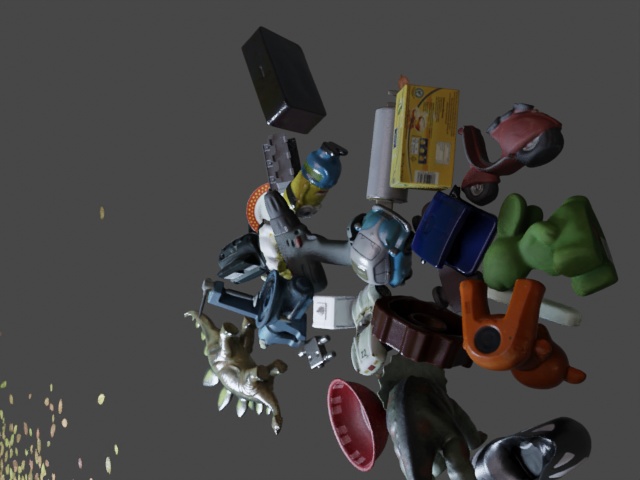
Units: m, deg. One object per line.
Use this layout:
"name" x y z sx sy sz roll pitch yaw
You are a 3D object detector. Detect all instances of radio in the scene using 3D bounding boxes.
"radio" -0.078 -0.348 1.183 0.073 0.131 0.229 -36 62 36

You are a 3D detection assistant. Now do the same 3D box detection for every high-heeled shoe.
"high-heeled shoe" 0.273 0.317 0.759 0.248 0.145 0.086 -43 57 30

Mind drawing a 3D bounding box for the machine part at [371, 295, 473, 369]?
"machine part" 0.169 0.145 0.865 0.180 0.179 0.056 28 107 42

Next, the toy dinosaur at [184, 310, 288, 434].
"toy dinosaur" -0.209 0.279 1.262 0.472 0.105 0.198 47 120 42

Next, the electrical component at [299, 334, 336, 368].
"electrical component" -0.007 0.236 1.124 0.094 0.021 0.063 -36 62 35

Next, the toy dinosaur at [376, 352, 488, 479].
"toy dinosaur" 0.149 0.264 0.785 0.131 0.404 0.192 -36 79 6

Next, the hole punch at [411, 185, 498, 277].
"hole punch" 0.198 -0.014 0.844 0.116 0.092 0.142 34 107 46

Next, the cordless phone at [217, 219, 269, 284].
"cordless phone" -0.183 0.001 1.296 0.147 0.088 0.184 -27 56 39

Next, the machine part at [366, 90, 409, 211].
"machine part" 0.133 -0.155 0.996 0.079 0.079 0.243 6 88 44

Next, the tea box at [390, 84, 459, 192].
"tea box" 0.179 -0.173 0.928 0.068 0.098 0.169 166 111 -84

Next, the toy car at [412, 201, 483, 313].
"toy car" 0.220 0.024 0.908 0.089 0.053 0.202 -28 62 30

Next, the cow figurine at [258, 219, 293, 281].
"cow figurine" -0.099 0.038 1.188 0.098 0.068 0.167 10 108 43

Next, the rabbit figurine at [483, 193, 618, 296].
"rabbit figurine" 0.308 0.008 0.773 0.170 0.121 0.159 -24 60 33

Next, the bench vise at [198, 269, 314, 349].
"bench vise" -0.127 0.135 1.094 0.223 0.240 0.129 129 153 -50

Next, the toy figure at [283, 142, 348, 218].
"toy figure" -0.012 -0.126 1.132 0.180 0.082 0.089 -60 38 27

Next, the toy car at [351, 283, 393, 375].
"toy car" 0.091 0.149 0.966 0.073 0.056 0.202 -53 21 34

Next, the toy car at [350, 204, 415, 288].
"toy car" 0.103 0.024 0.955 0.109 0.103 0.161 41 148 38

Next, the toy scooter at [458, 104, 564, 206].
"toy scooter" 0.285 -0.153 0.853 0.184 0.075 0.135 -42 57 38

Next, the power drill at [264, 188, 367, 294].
"power drill" -0.002 -0.003 1.061 0.207 0.086 0.231 -8 108 31

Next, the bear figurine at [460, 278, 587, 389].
"bear figurine" 0.286 0.136 0.747 0.120 0.195 0.132 -7 70 48
